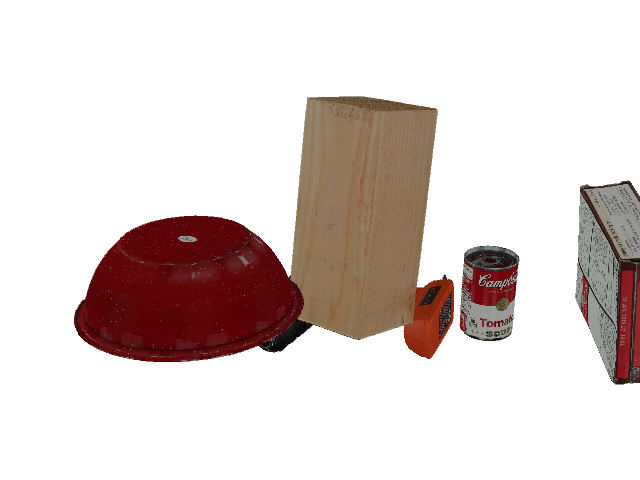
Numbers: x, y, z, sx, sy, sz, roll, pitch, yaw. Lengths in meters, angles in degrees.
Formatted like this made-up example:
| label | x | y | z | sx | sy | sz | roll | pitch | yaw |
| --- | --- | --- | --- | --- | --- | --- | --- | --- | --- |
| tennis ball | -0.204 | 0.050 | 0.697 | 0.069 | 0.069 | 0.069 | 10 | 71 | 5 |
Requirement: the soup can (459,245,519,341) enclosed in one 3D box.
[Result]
| label | x | y | z | sx | sy | sz | roll | pitch | yaw |
| --- | --- | --- | --- | --- | --- | --- | --- | --- | --- |
| soup can | 0.211 | 0.066 | 1.338 | 0.068 | 0.102 | 0.068 | 0 | 23 | 0 |

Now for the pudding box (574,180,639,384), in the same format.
| label | x | y | z | sx | sy | sz | roll | pitch | yaw |
| --- | --- | --- | --- | --- | --- | --- | --- | --- | --- |
| pudding box | 0.194 | 0.025 | 0.685 | 0.039 | 0.090 | 0.113 | -4 | 27 | 0 |

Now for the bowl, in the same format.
| label | x | y | z | sx | sy | sz | roll | pitch | yaw |
| --- | --- | --- | --- | --- | --- | --- | --- | --- | --- |
| bowl | -0.093 | 0.024 | 0.744 | 0.162 | 0.055 | 0.162 | -2 | 22 | 0 |

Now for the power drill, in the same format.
| label | x | y | z | sx | sy | sz | roll | pitch | yaw |
| --- | --- | --- | --- | --- | --- | --- | --- | --- | --- |
| power drill | 0.040 | 0.077 | 1.154 | 0.188 | 0.057 | 0.184 | 9 | 29 | 21 |

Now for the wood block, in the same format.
| label | x | y | z | sx | sy | sz | roll | pitch | yaw |
| --- | --- | --- | --- | --- | --- | --- | --- | --- | --- |
| wood block | 0.037 | -0.025 | 0.990 | 0.090 | 0.206 | 0.090 | 16 | 17 | 36 |
